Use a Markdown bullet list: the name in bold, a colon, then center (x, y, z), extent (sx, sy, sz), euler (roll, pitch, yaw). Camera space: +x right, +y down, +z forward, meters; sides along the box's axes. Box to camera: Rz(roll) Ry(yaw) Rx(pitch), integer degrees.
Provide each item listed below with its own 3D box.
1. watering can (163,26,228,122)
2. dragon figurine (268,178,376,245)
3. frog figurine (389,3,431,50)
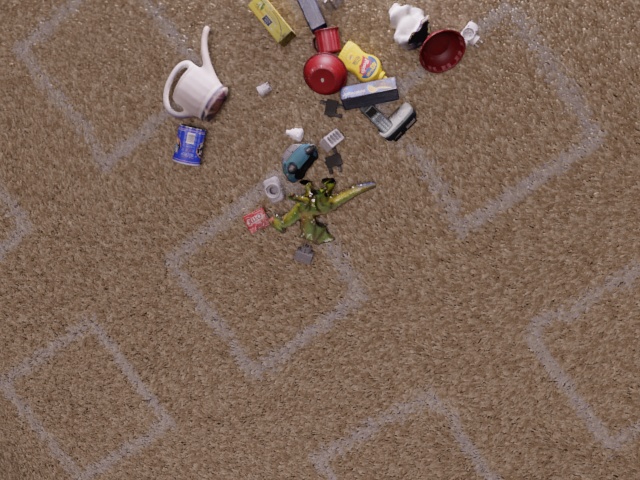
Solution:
- **watering can**: center (-0.433, -0.582, 1.885), extent (0.224, 0.105, 0.344), euler (36, 103, 0)
- **dragon figurine**: center (0.006, -0.097, 1.927), extent (0.410, 0.125, 0.238), euler (-2, 118, 3)
- **frog figurine**: center (0.300, -0.738, 1.780), extent (0.162, 0.122, 0.135), euler (45, 116, 35)
